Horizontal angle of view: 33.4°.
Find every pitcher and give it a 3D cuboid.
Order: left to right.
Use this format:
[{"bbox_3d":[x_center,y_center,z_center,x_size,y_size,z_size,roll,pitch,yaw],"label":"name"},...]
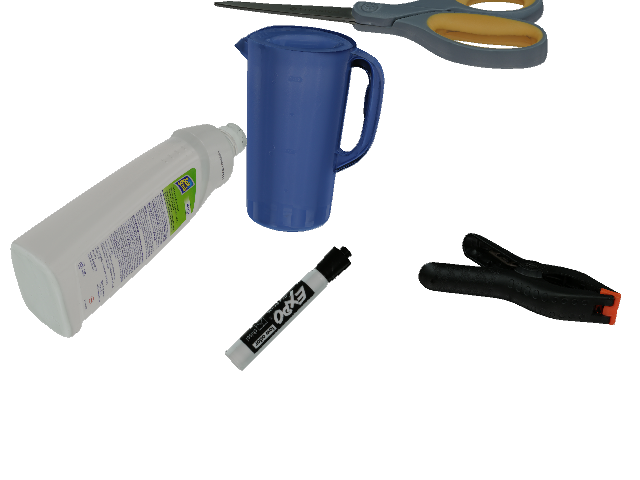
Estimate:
[{"bbox_3d":[-0.022,-0.137,1.323,0.144,0.243,0.149,-10,27,-29],"label":"pitcher"}]

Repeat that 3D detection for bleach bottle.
[{"bbox_3d":[-0.161,-0.026,0.972,0.068,0.102,0.250,32,54,25],"label":"bleach bottle"}]

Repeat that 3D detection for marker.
[{"bbox_3d":[-0.022,0.049,0.798,0.121,0.020,0.020,-44,11,-11],"label":"marker"}]

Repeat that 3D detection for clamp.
[{"bbox_3d":[0.183,0.033,0.960,0.171,0.039,0.120,16,29,15],"label":"clamp"}]

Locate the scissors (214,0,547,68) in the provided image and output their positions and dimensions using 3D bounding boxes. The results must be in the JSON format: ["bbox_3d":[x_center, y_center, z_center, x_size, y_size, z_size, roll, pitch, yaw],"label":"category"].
[{"bbox_3d":[0.045,-0.141,0.642,0.202,0.016,0.096,18,43,24],"label":"scissors"}]
